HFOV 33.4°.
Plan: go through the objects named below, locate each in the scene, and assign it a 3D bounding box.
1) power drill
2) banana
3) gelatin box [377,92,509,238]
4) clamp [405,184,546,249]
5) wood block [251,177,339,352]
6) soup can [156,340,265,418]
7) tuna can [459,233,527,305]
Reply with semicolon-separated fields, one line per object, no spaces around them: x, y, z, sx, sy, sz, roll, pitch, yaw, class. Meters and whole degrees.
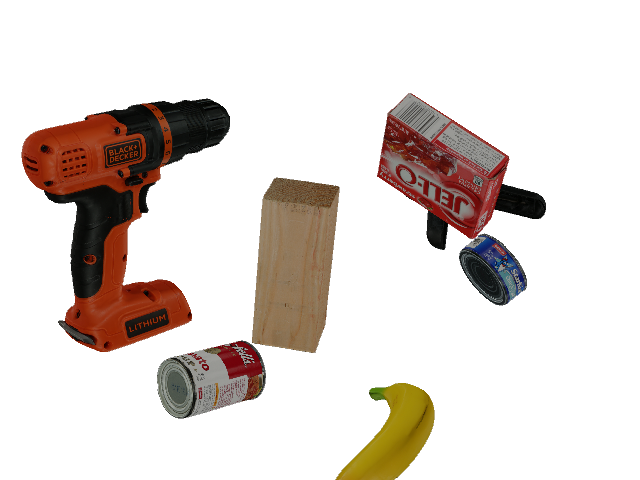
-0.147;-0.017;0.862;0.184;0.188;0.057;-18;26;-39;power drill
0.058;0.163;0.882;0.070;0.037;0.197;-29;7;21;banana
0.085;-0.051;0.753;0.089;0.030;0.073;36;-28;18;gelatin box
0.139;-0.051;1.045;0.120;0.039;0.171;-7;34;-12;clamp
-0.034;0.032;1.415;0.090;0.206;0.090;8;23;6;wood block
-0.120;0.152;1.172;0.102;0.068;0.069;-9;6;-44;soup can
0.207;0.036;1.286;0.033;0.086;0.086;-37;11;-15;tuna can
